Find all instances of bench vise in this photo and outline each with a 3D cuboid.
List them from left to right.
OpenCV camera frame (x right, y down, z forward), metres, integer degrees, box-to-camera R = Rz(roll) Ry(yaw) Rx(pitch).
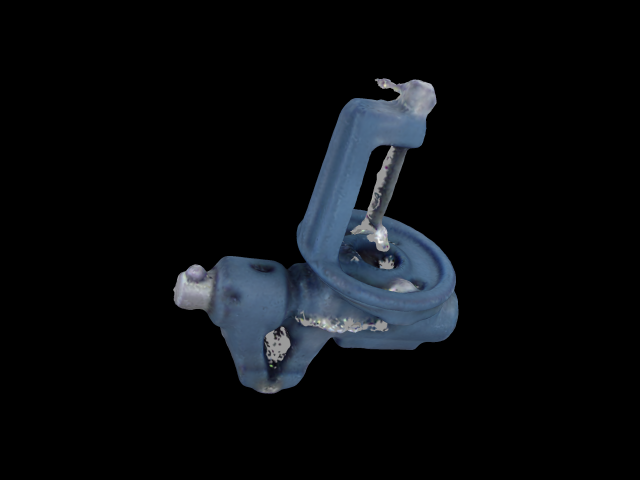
[{"bbox_3d":[0.010,0.007,0.392,0.208,0.220,0.121,-19,39,-25],"label":"bench vise"}]
